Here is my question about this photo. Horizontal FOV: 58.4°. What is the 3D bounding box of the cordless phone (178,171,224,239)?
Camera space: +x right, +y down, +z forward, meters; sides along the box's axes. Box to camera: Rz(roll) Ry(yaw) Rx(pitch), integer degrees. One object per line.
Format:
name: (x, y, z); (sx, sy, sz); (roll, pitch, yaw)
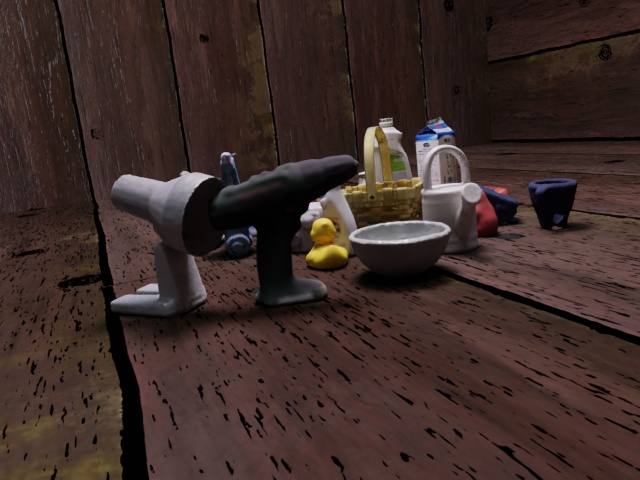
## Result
cordless phone: (-0.285, -0.075, 1.354); (0.094, 0.185, 0.147); (-6, 12, 3)

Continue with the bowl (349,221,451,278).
bowl: (0.132, 0.019, 0.941); (0.167, 0.075, 0.167); (-6, 12, 2)

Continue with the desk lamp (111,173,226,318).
desk lamp: (-0.234, 0.004, 0.872); (0.202, 0.214, 0.118); (-1, 13, 26)

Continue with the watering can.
watering can: (0.242, -0.078, 1.055); (0.101, 0.194, 0.172); (-15, 14, -34)

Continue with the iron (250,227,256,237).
iron: (-0.228, -0.089, 1.499); (0.119, 0.141, 0.257); (-17, 16, -42)

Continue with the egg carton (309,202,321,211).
egg carton: (-0.007, -0.053, 1.383); (0.150, 0.069, 0.107); (-5, 12, 7)

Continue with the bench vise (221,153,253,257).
bench vise: (-0.203, -0.084, 1.266); (0.122, 0.220, 0.206); (-12, 13, -24)

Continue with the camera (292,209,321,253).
camera: (-0.043, -0.035, 1.238); (0.142, 0.101, 0.137); (0, 13, 28)

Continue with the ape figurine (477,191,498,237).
ape figurine: (0.323, -0.056, 1.158); (0.078, 0.092, 0.076); (-9, 12, -14)

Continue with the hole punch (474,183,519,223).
hole punch: (0.383, -0.084, 1.267); (0.101, 0.091, 0.108); (-6, 12, 1)

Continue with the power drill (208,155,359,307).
power drill: (-0.046, -0.013, 0.862); (0.229, 0.208, 0.075); (-8, 12, -6)

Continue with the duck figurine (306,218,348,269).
duck figurine: (0.010, 0.004, 1.056); (0.077, 0.086, 0.104); (-9, 12, -13)

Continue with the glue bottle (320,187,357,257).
glue bottle: (0.031, -0.055, 1.111); (0.077, 0.173, 0.037); (1, 14, 33)

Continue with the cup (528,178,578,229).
cup: (0.459, -0.069, 1.139); (0.091, 0.095, 0.118); (4, 15, 41)
